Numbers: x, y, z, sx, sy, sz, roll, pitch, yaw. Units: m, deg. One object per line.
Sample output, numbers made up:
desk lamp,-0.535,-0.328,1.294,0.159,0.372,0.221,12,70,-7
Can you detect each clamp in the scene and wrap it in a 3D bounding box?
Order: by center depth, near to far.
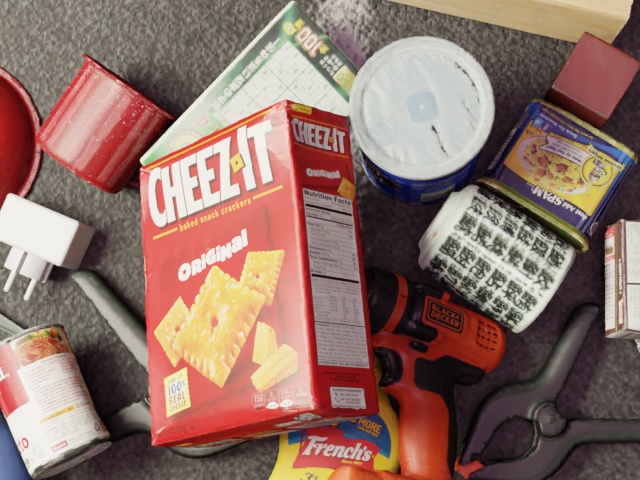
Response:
clamp,0.187,0.144,0.832,0.171,0.039,0.120,-40,77,-2
clamp,-0.128,0.111,0.865,0.210,0.036,0.164,5,85,9

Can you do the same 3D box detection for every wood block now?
wood block,0.145,-0.228,0.851,0.206,0.090,0.091,14,85,6

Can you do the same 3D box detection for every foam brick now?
foam brick,0.211,-0.121,0.839,0.051,0.078,0.053,32,87,6

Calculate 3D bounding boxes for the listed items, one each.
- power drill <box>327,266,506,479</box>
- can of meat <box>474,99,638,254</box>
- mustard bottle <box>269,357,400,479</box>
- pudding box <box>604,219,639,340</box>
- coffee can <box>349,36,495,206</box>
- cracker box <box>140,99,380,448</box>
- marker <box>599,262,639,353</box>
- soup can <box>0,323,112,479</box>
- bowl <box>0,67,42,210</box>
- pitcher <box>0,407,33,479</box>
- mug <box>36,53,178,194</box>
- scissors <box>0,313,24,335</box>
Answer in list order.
power drill,0.050,0.113,0.781,0.184,0.057,0.187,22,62,-20
can of meat,0.187,-0.052,0.844,0.102,0.057,0.084,32,85,7
mustard bottle,0.012,0.169,0.820,0.096,0.058,0.191,20,67,10
pudding box,0.279,0.032,0.824,0.113,0.039,0.090,4,78,-8
coffee can,0.077,-0.086,0.815,0.103,0.140,0.103,-1,84,5
cracker box,-0.051,0.029,0.751,0.164,0.071,0.214,-19,70,40
marker,0.254,0.071,0.843,0.020,0.020,0.121,-25,82,2
soup can,-0.211,0.125,0.826,0.068,0.068,0.102,-28,77,1
bowl,-0.319,-0.083,0.895,0.162,0.055,0.162,-1,84,5
pitcher,-0.286,0.216,0.830,0.149,0.145,0.243,-20,78,-10
mug,-0.167,-0.086,0.872,0.117,0.093,0.081,34,93,-29
scissors,-0.339,0.049,0.900,0.202,0.016,0.096,44,103,-1
